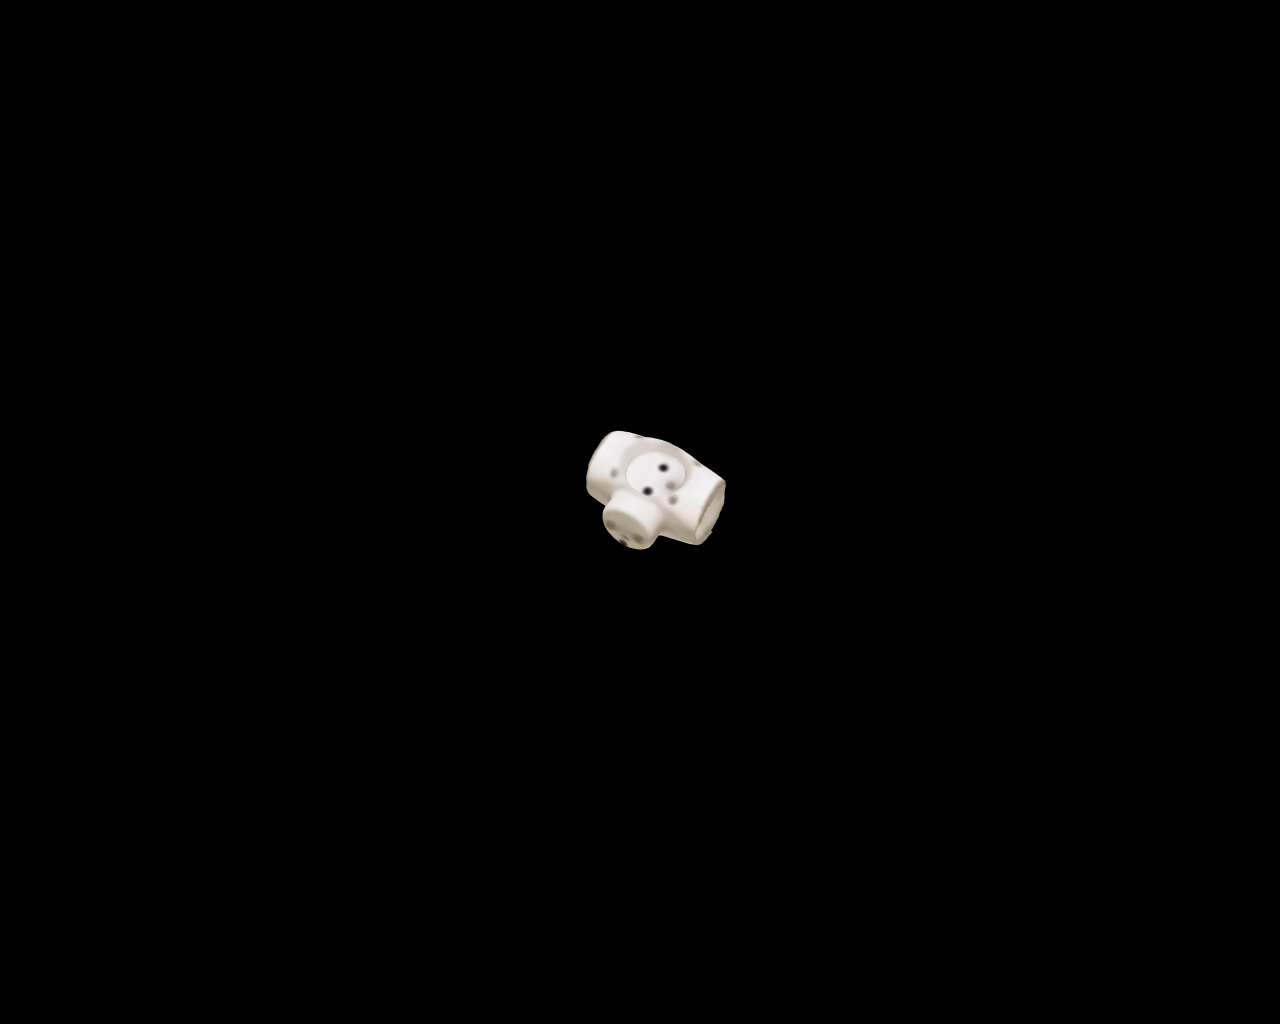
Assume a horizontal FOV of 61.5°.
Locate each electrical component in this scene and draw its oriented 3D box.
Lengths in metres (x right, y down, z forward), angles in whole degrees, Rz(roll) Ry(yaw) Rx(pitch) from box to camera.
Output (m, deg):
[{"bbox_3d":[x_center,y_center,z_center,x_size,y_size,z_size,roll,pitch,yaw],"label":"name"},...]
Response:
[{"bbox_3d":[0.001,-0.003,0.650,0.077,0.079,0.044,26,-30,17],"label":"electrical component"}]
